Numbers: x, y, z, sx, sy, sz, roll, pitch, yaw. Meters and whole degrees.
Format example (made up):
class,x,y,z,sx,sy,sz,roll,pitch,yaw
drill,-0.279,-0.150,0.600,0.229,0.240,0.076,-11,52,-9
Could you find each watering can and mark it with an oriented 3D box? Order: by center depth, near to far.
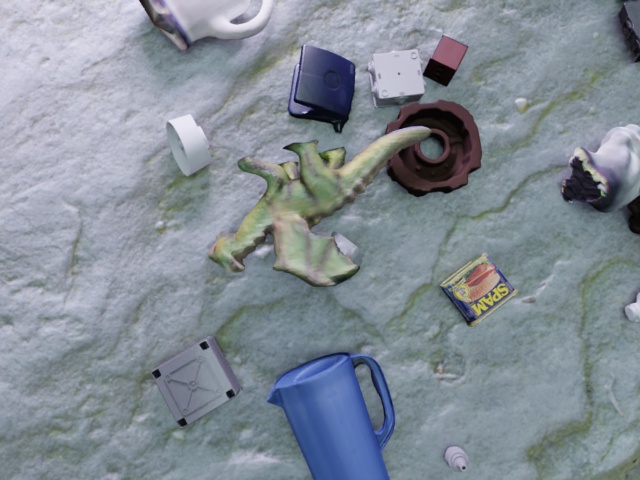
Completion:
class,x,y,z,sx,sy,sz,roll,pitch,yaw
watering can,-0.235,-0.493,0.932,0.225,0.103,0.349,-34,84,-4

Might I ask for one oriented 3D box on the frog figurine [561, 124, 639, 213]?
class,x,y,z,sx,sy,sz,roll,pitch,yaw
frog figurine,0.517,-0.126,0.889,0.160,0.124,0.135,-24,117,-12

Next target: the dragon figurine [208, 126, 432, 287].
class,x,y,z,sx,sy,sz,roll,pitch,yaw
dragon figurine,0.003,-0.042,0.842,0.409,0.121,0.246,-12,75,8
